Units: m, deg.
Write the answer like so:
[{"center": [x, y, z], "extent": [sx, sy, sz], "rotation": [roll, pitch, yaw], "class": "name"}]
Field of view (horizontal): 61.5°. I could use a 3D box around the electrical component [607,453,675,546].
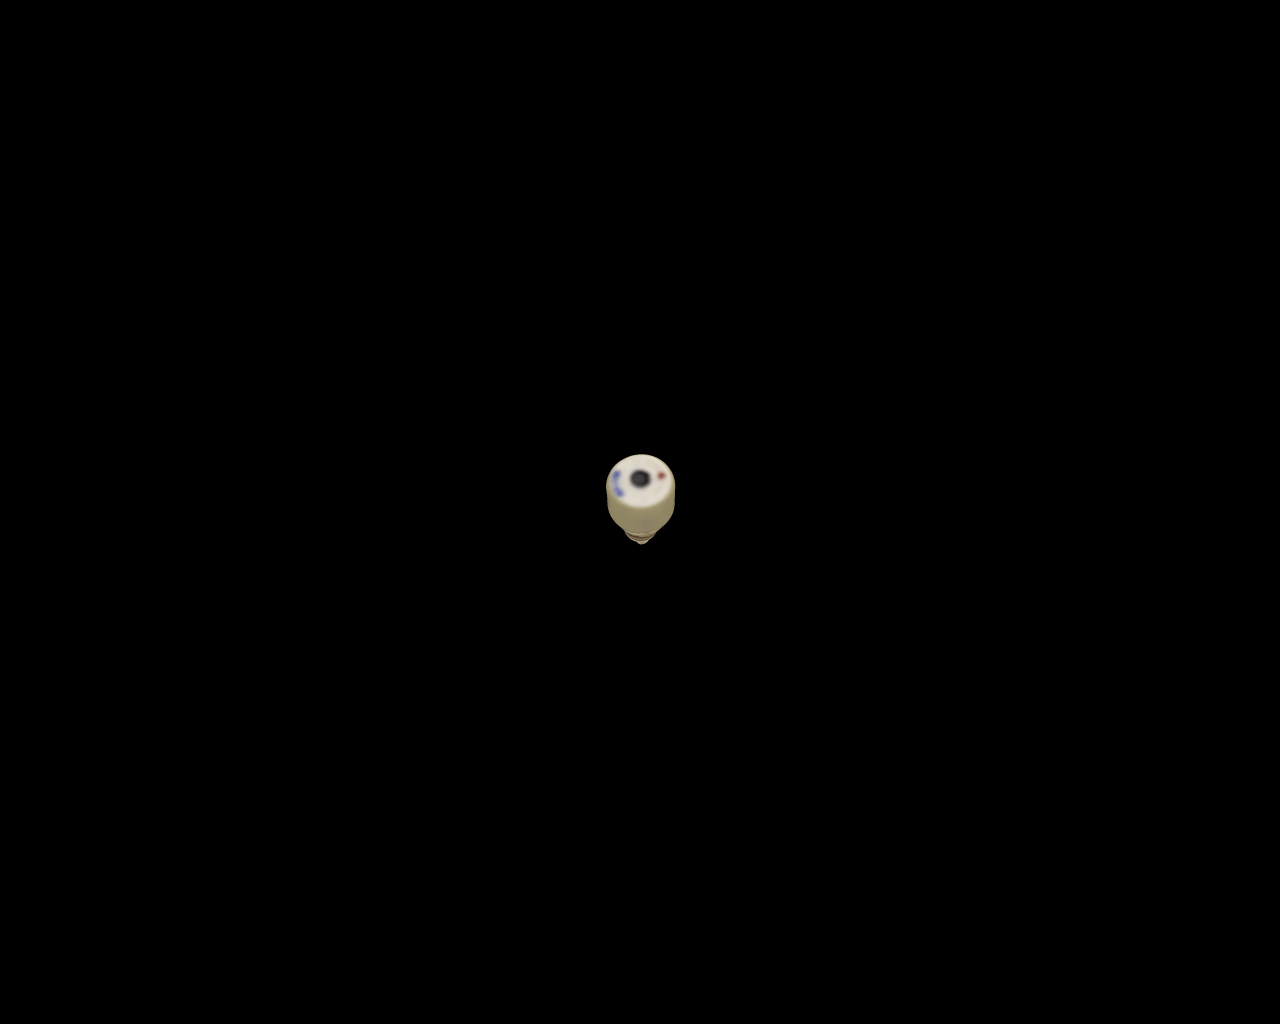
[{"center": [0.001, -0.003, 0.650], "extent": [0.040, 0.040, 0.078], "rotation": [0, -29, 0], "class": "electrical component"}]
